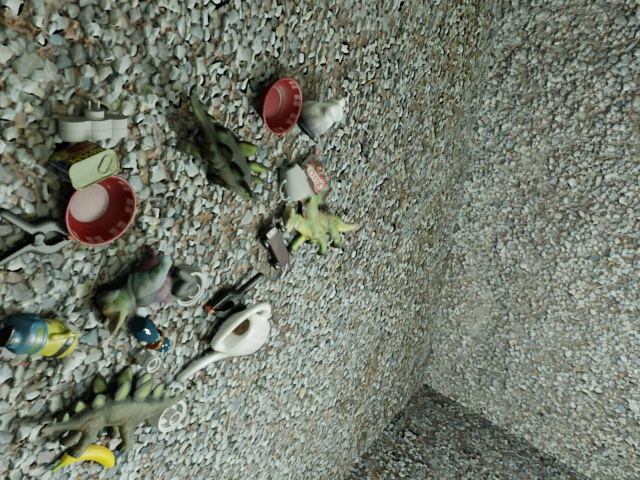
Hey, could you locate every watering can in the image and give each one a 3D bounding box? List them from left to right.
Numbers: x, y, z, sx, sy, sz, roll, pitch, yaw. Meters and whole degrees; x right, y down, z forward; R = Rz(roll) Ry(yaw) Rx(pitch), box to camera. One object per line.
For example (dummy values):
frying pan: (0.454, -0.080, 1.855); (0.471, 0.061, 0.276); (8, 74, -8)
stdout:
watering can: (-0.277, 0.322, 1.611); (0.105, 0.348, 0.221); (46, -1, 25)

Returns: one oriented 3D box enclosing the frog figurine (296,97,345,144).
frog figurine: (0.007, -0.383, 1.542); (0.121, 0.160, 0.139); (47, -2, -27)

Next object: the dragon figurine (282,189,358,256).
dragon figurine: (0.005, -0.090, 1.781); (0.123, 0.239, 0.415); (14, 27, 34)
